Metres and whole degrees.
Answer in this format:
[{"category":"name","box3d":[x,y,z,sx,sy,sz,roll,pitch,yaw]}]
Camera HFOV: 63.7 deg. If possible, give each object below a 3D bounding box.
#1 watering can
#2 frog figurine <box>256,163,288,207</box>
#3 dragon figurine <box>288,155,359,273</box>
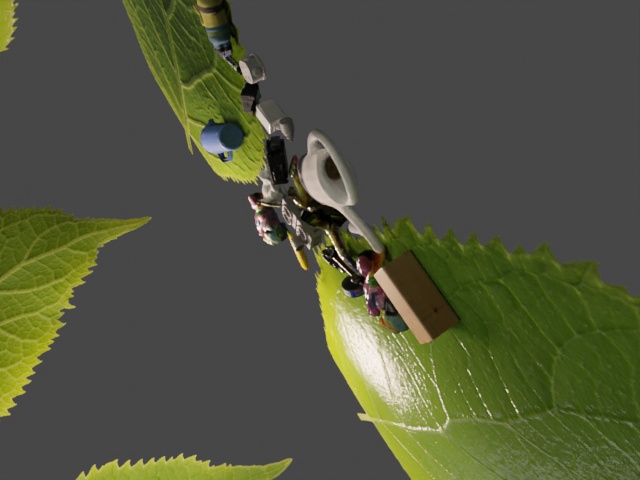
[{"category":"watering can","box3d":[0.046,-0.124,1.337,0.345,0.105,0.225,64,164,-12]},{"category":"frog figurine","box3d":[-0.172,-0.205,1.908,0.138,0.122,0.159,-126,47,-83]},{"category":"dragon figurine","box3d":[0.005,-0.081,1.611,0.410,0.122,0.243,62,-179,-2]}]
